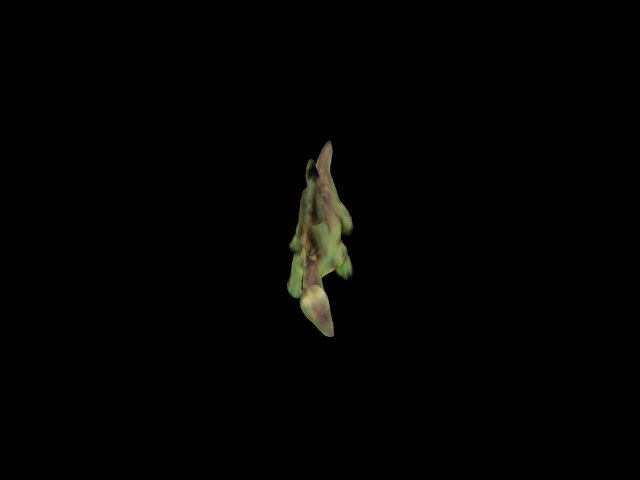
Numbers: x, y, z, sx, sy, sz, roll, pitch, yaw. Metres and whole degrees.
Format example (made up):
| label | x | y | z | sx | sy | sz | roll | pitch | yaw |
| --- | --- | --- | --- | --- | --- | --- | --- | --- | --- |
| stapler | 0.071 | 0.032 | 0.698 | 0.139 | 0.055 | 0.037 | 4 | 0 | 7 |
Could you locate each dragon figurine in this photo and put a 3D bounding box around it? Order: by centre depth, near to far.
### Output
| label | x | y | z | sx | sy | sz | roll | pitch | yaw |
| --- | --- | --- | --- | --- | --- | --- | --- | --- | --- |
| dragon figurine | 0.003 | -0.043 | 0.850 | 0.122 | 0.418 | 0.238 | 0 | -23 | 0 |
